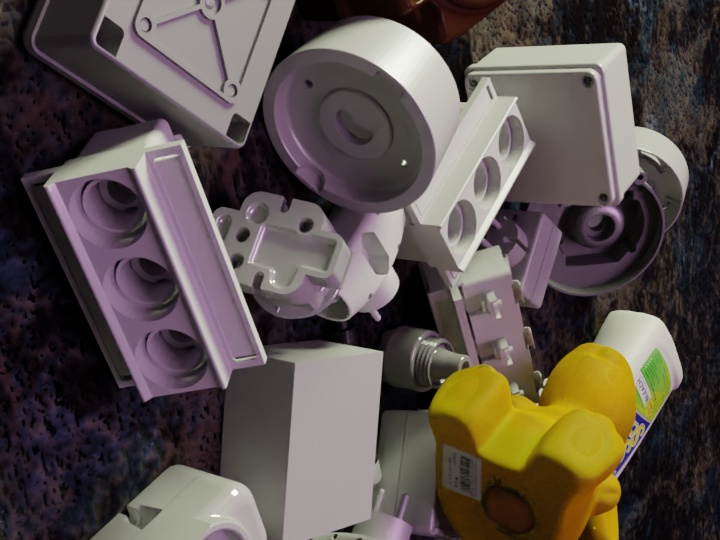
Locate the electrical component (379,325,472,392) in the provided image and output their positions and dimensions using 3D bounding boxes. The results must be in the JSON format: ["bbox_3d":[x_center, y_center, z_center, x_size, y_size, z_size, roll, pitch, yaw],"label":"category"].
[{"bbox_3d":[0.045,0.062,0.731,0.043,0.062,0.043,-14,107,-52],"label":"electrical component"}]

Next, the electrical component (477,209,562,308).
[{"bbox_3d":[0.111,-0.017,0.817,0.077,0.047,0.065,37,67,-49],"label":"electrical component"}]

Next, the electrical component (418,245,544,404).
[{"bbox_3d":[0.089,0.047,0.776,0.078,0.063,0.121,-102,175,-60],"label":"electrical component"}]

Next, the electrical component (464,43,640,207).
[{"bbox_3d":[0.142,-0.107,0.793,0.056,0.109,0.108,-43,128,-44],"label":"electrical component"}]

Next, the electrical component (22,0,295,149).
[{"bbox_3d":[-0.091,-0.129,0.522,0.109,0.056,0.108,33,70,-50],"label":"electrical component"}]

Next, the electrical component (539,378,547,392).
[{"bbox_3d":[0.143,0.125,0.884,0.075,0.047,0.083,-57,136,-29],"label":"electrical component"}]

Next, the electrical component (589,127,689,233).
[{"bbox_3d":[0.232,-0.072,0.931,0.064,0.099,0.099,-52,134,-43],"label":"electrical component"}]

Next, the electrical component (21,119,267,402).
[{"bbox_3d":[-0.099,-0.006,0.521,0.063,0.079,0.121,-80,156,-58],"label":"electrical component"}]

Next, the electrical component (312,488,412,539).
[{"bbox_3d":[0.010,0.180,0.693,0.043,0.077,0.079,45,56,-46],"label":"electrical component"}]

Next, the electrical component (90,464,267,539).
[{"bbox_3d":[-0.096,0.152,0.561,0.095,0.059,0.053,-42,128,-41],"label":"electrical component"}]

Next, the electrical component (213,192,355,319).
[{"bbox_3d":[-0.041,-0.006,0.601,0.057,0.078,0.058,55,51,-66],"label":"electrical component"}]

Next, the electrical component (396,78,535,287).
[{"bbox_3d":[0.062,-0.061,0.732,0.121,0.063,0.078,-58,137,-29],"label":"electrical component"}]

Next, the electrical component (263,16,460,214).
[{"bbox_3d":[0.006,-0.093,0.619,0.060,0.108,0.108,-55,135,-41],"label":"electrical component"}]

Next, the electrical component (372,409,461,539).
[{"bbox_3d":[0.046,0.136,0.752,0.062,0.061,0.096,26,67,-52],"label":"electrical component"}]

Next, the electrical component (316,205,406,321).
[{"bbox_3d":[0.000,0.000,0.676,0.077,0.043,0.079,-60,137,-28],"label":"electrical component"}]
